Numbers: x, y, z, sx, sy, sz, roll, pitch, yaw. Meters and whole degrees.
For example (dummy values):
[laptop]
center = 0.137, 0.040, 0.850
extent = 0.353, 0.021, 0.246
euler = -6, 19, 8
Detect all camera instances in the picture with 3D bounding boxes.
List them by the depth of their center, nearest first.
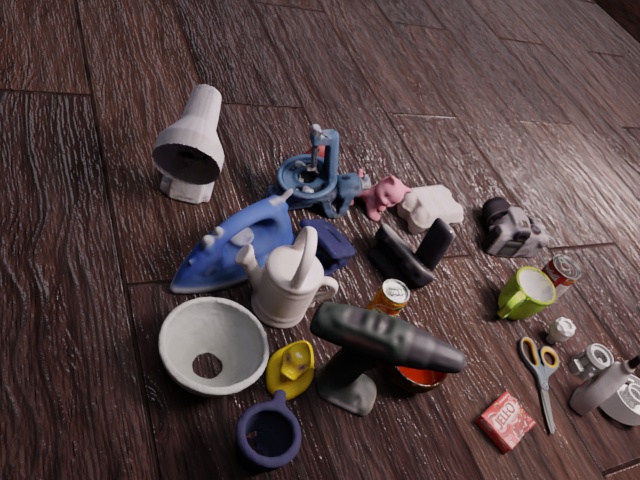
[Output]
[camera]
center = 0.449, -0.039, 1.342
extent = 0.143, 0.100, 0.136
euler = 5, 49, -21

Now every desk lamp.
[desk lamp]
center = -0.236, -0.166, 1.057
extent = 0.118, 0.213, 0.203
euler = 14, 46, -12

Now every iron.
[iron]
center = -0.146, -0.004, 1.004
extent = 0.118, 0.141, 0.259
euler = 44, 47, 16

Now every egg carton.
[egg carton]
center = 0.250, -0.070, 1.300
extent = 0.151, 0.069, 0.107
euler = -10, 56, -32

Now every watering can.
[watering can]
center = -0.053, 0.056, 0.956
extent = 0.173, 0.194, 0.100
euler = -1, 51, -26

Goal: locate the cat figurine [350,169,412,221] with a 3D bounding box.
[cat figurine]
center = 0.128, -0.109, 1.244
extent = 0.127, 0.117, 0.067
euler = 31, 45, 4

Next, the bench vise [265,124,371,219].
[bench vise]
center = 0.009, -0.146, 1.149
extent = 0.208, 0.219, 0.121
euler = -15, 58, -34

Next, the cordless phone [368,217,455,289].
[cordless phone]
center = 0.186, 0.001, 1.124
extent = 0.094, 0.185, 0.147
euler = -25, 64, -39

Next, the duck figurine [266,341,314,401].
[duck figurine]
center = -0.039, 0.195, 0.914
extent = 0.077, 0.086, 0.105
euler = 31, 45, 4

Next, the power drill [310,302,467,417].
[power drill]
center = 0.081, 0.187, 0.889
extent = 0.229, 0.208, 0.076
euler = 25, 44, -2

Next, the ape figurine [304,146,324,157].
[ape figurine]
center = -0.009, -0.175, 1.258
extent = 0.076, 0.092, 0.077
euler = 10, 47, -16

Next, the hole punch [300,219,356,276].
[hole punch]
center = 0.010, 0.004, 1.106
extent = 0.108, 0.091, 0.101
euler = 45, 47, 18

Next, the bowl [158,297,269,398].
[bowl]
center = -0.167, 0.175, 0.880
extent = 0.168, 0.074, 0.167
euler = 13, 46, -14

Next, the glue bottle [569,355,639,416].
[glue bottle]
center = 0.536, 0.259, 1.061
extent = 0.037, 0.173, 0.078
euler = 40, 46, 14

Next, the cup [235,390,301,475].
[cup]
center = -0.079, 0.279, 0.813
extent = 0.092, 0.095, 0.118
euler = 21, 45, -6
